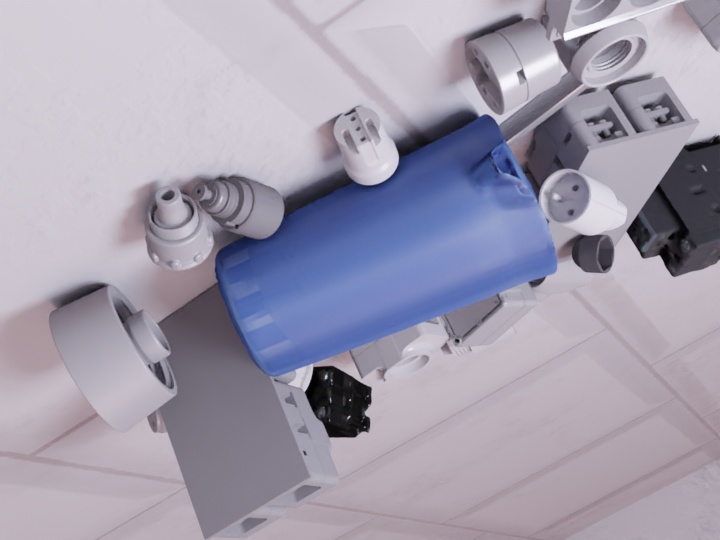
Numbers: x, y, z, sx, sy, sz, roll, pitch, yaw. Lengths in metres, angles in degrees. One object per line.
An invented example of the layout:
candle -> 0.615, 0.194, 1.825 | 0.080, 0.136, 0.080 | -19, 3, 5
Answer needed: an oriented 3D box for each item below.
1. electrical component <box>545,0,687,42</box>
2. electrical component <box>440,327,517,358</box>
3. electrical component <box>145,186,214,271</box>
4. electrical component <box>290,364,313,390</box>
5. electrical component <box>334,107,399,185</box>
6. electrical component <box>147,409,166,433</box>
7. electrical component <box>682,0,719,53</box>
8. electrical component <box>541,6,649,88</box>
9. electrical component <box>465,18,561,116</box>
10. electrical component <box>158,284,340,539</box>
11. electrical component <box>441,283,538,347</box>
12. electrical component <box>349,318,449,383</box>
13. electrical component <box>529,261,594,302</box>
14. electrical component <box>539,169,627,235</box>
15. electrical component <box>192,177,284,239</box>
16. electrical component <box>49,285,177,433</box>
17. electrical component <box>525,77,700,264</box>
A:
electrical component -> 0.173, -0.199, 0.681 | 0.121, 0.063, 0.078 | -20, 154, -10
electrical component -> 0.126, 0.070, 1.177 | 0.081, 0.043, 0.043 | -28, 154, 7
electrical component -> -0.130, -0.033, 0.753 | 0.048, 0.048, 0.062 | -19, 147, -12
electrical component -> -0.088, 0.086, 0.976 | 0.080, 0.080, 0.051 | -30, 148, 10
electrical component -> 0.004, -0.089, 0.770 | 0.040, 0.040, 0.046 | -26, 149, 1
electrical component -> -0.172, 0.128, 1.020 | 0.055, 0.045, 0.045 | -12, 151, -25
electrical component -> 0.300, -0.202, 0.791 | 0.062, 0.061, 0.096 | 4, 143, -46
electrical component -> 0.164, -0.165, 0.746 | 0.058, 0.057, 0.078 | -19, 154, -12
electrical component -> 0.107, -0.142, 0.744 | 0.047, 0.055, 0.055 | -26, 155, -6
electrical component -> -0.101, 0.115, 0.893 | 0.105, 0.186, 0.060 | -33, 153, 17
electrical component -> 0.131, 0.027, 1.077 | 0.061, 0.061, 0.096 | 0, 145, -41
electrical component -> 0.039, 0.074, 1.092 | 0.089, 0.055, 0.050 | -38, 151, 26
electrical component -> 0.190, 0.007, 1.111 | 0.077, 0.044, 0.079 | 0, 145, -42
electrical component -> 0.179, -0.050, 0.849 | 0.043, 0.043, 0.081 | -38, 152, 25
electrical component -> -0.088, -0.047, 0.766 | 0.040, 0.040, 0.078 | -37, 152, 23
electrical component -> -0.181, 0.062, 0.820 | 0.060, 0.108, 0.108 | -31, 155, -1
electrical component -> 0.197, -0.081, 0.931 | 0.105, 0.060, 0.186 | -16, 153, -19
